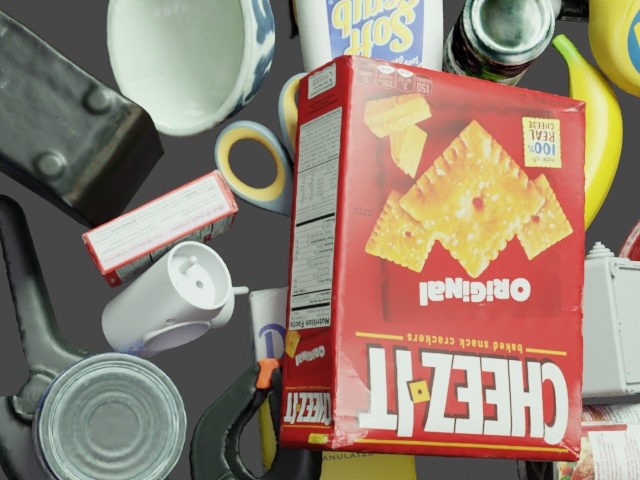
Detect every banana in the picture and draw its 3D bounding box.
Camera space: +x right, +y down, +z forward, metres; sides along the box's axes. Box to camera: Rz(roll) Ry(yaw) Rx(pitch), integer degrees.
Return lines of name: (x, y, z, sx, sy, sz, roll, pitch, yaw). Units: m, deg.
banana: (0.153, -0.035, 0.701, 0.070, 0.037, 0.198, 20, 79, 14)

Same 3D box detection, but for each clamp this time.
clamp: (-0.053, 0.152, 0.614, 0.120, 0.039, 0.171, 3, 82, 11)
clamp: (-0.180, 0.098, 0.637, 0.164, 0.036, 0.210, -44, 92, -14)

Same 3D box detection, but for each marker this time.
marker: (0.205, -0.155, 0.728, 0.121, 0.020, 0.020, 5, 82, -7)

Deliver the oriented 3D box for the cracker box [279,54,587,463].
cracker box: (0.069, 0.015, 0.606, 0.164, 0.072, 0.213, 8, 79, -25)

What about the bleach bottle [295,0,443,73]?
bleach bottle: (0.040, -0.121, 0.683, 0.102, 0.068, 0.251, -7, 86, -7)

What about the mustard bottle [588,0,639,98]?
mustard bottle: (0.234, -0.130, 0.695, 0.191, 0.058, 0.096, 41, 90, -10)

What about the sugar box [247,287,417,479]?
sugar box: (0.009, 0.115, 0.656, 0.093, 0.048, 0.176, -5, 85, -8)

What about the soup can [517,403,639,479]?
soup can: (0.182, 0.136, 0.664, 0.102, 0.068, 0.068, -1, 83, -8)

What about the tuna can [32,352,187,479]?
tuna can: (-0.120, 0.108, 0.613, 0.086, 0.034, 0.086, 4, 76, -18)

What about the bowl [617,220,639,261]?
bowl: (0.275, 0.040, 0.695, 0.162, 0.055, 0.162, 1, 83, -7)

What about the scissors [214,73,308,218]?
scissors: (-0.004, 0.001, 0.643, 0.096, 0.016, 0.202, -12, 88, 6)

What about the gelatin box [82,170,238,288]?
gelatin box: (-0.095, -0.006, 0.644, 0.089, 0.073, 0.030, -27, 86, -10)
